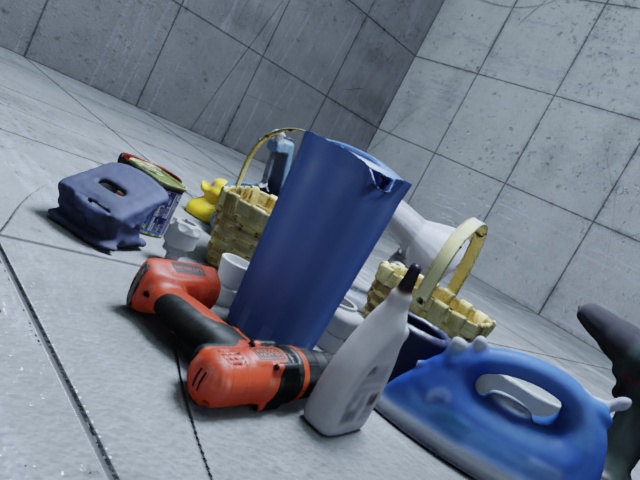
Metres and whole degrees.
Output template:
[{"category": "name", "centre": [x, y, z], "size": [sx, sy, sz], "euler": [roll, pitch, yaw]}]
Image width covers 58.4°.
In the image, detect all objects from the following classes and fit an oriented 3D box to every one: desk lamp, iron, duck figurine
[{"category": "desk lamp", "centre": [0.136, 0.037, 1.040], "size": [0.203, 0.213, 0.118], "euler": [27, 8, -5]}, {"category": "iron", "centre": [0.197, 0.178, 0.619], "size": [0.258, 0.141, 0.119], "euler": [28, 8, 2]}, {"category": "duck figurine", "centre": [-0.196, -0.074, 1.106], "size": [0.104, 0.086, 0.077], "euler": [27, 8, -2]}]

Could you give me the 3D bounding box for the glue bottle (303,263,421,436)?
[{"category": "glue bottle", "centre": [0.051, 0.098, 0.530], "size": [0.037, 0.173, 0.078], "euler": [33, 10, 35]}]

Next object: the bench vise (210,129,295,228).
[{"category": "bench vise", "centre": [-0.100, -0.097, 1.084], "size": [0.121, 0.220, 0.208], "euler": [29, 8, 12]}]

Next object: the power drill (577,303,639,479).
[{"category": "power drill", "centre": [0.433, 0.231, 0.820], "size": [0.228, 0.208, 0.076], "euler": [32, 9, 29]}]

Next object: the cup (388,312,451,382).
[{"category": "cup", "centre": [0.113, 0.148, 0.697], "size": [0.118, 0.095, 0.092], "euler": [27, 8, 0]}]

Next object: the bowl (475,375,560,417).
[{"category": "bowl", "centre": [0.285, 0.228, 0.826], "size": [0.167, 0.075, 0.167], "euler": [27, 8, -4]}]

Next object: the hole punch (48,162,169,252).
[{"category": "hole punch", "centre": [-0.259, -0.046, 0.712], "size": [0.108, 0.091, 0.101], "euler": [30, 8, 15]}]

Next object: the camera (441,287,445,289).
[{"category": "camera", "centre": [0.228, 0.114, 1.256], "size": [0.142, 0.101, 0.137], "euler": [32, 9, 30]}]
